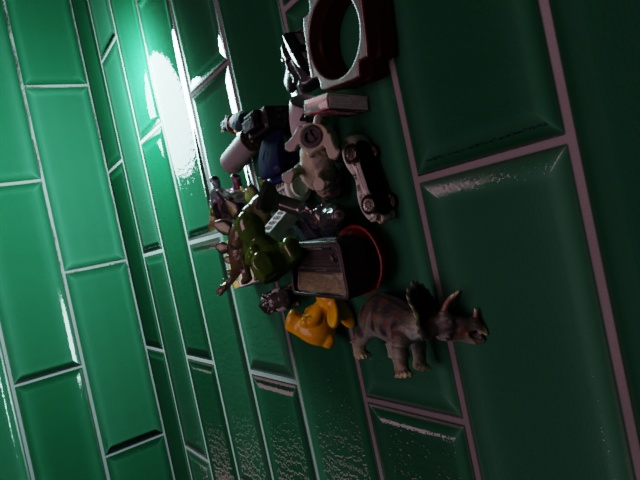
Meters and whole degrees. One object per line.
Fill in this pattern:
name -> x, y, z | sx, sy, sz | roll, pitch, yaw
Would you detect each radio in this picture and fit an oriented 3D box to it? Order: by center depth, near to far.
radio -> 0.015, 0.060, 1.223 | 0.230, 0.073, 0.131 | -3, 97, 55

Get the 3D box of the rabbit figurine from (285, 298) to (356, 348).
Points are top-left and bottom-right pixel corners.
rabbit figurine -> 0.007, 0.176, 1.353 | 0.163, 0.122, 0.173 | 29, 105, 45

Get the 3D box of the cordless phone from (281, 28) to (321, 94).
cordless phone -> -0.047, -0.395, 1.288 | 0.146, 0.089, 0.184 | 64, 155, 18

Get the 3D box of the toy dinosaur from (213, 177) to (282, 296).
toy dinosaur -> -0.192, -0.043, 1.512 | 0.199, 0.105, 0.471 | 38, 106, 20

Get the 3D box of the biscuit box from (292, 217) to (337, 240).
biscuit box -> -0.003, -0.004, 1.349 | 0.203, 0.059, 0.062 | 53, 138, 32

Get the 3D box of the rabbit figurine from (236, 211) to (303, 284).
rabbit figurine -> -0.132, 0.009, 1.267 | 0.170, 0.121, 0.159 | 57, 164, 11

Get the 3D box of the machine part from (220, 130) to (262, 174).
machine part -> -0.232, -0.260, 1.584 | 0.243, 0.079, 0.079 | -31, 75, 54

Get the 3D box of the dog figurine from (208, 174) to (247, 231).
dog figurine -> -0.293, -0.095, 1.708 | 0.192, 0.108, 0.219 | 52, 143, 29

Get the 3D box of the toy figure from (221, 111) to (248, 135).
toy figure -> -0.252, -0.346, 1.604 | 0.057, 0.064, 0.155 | 48, 161, -24

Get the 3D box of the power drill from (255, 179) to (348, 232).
power drill -> -0.036, -0.074, 1.217 | 0.232, 0.207, 0.086 | 37, -115, -85

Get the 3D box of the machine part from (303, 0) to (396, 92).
machine part -> 0.059, -0.417, 1.102 | 0.201, 0.087, 0.201 | 2, 103, 56

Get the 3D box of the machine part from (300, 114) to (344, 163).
machine part -> 0.002, -0.232, 1.239 | 0.084, 0.039, 0.138 | 5, 136, 46

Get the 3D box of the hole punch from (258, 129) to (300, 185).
hole punch -> -0.108, -0.208, 1.363 | 0.142, 0.092, 0.116 | -12, 48, 53

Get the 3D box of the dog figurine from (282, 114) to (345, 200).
dog figurine -> 0.009, -0.178, 1.199 | 0.121, 0.190, 0.172 | 26, 100, 17

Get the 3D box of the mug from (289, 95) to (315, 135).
mug -> -0.043, -0.290, 1.299 | 0.110, 0.081, 0.107 | 45, 140, 40

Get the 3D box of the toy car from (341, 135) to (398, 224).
toy car -> 0.104, -0.129, 1.140 | 0.056, 0.073, 0.201 | -29, 76, 51

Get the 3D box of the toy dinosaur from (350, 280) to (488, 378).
toy dinosaur -> 0.154, 0.173, 1.138 | 0.405, 0.131, 0.192 | 2, 90, 60

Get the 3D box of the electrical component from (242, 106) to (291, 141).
electrical component -> -0.127, -0.297, 1.369 | 0.115, 0.134, 0.058 | -19, 84, 58

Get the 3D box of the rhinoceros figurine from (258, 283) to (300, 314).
rhinoceros figurine -> -0.121, 0.168, 1.533 | 0.190, 0.112, 0.073 | -25, 77, 64
